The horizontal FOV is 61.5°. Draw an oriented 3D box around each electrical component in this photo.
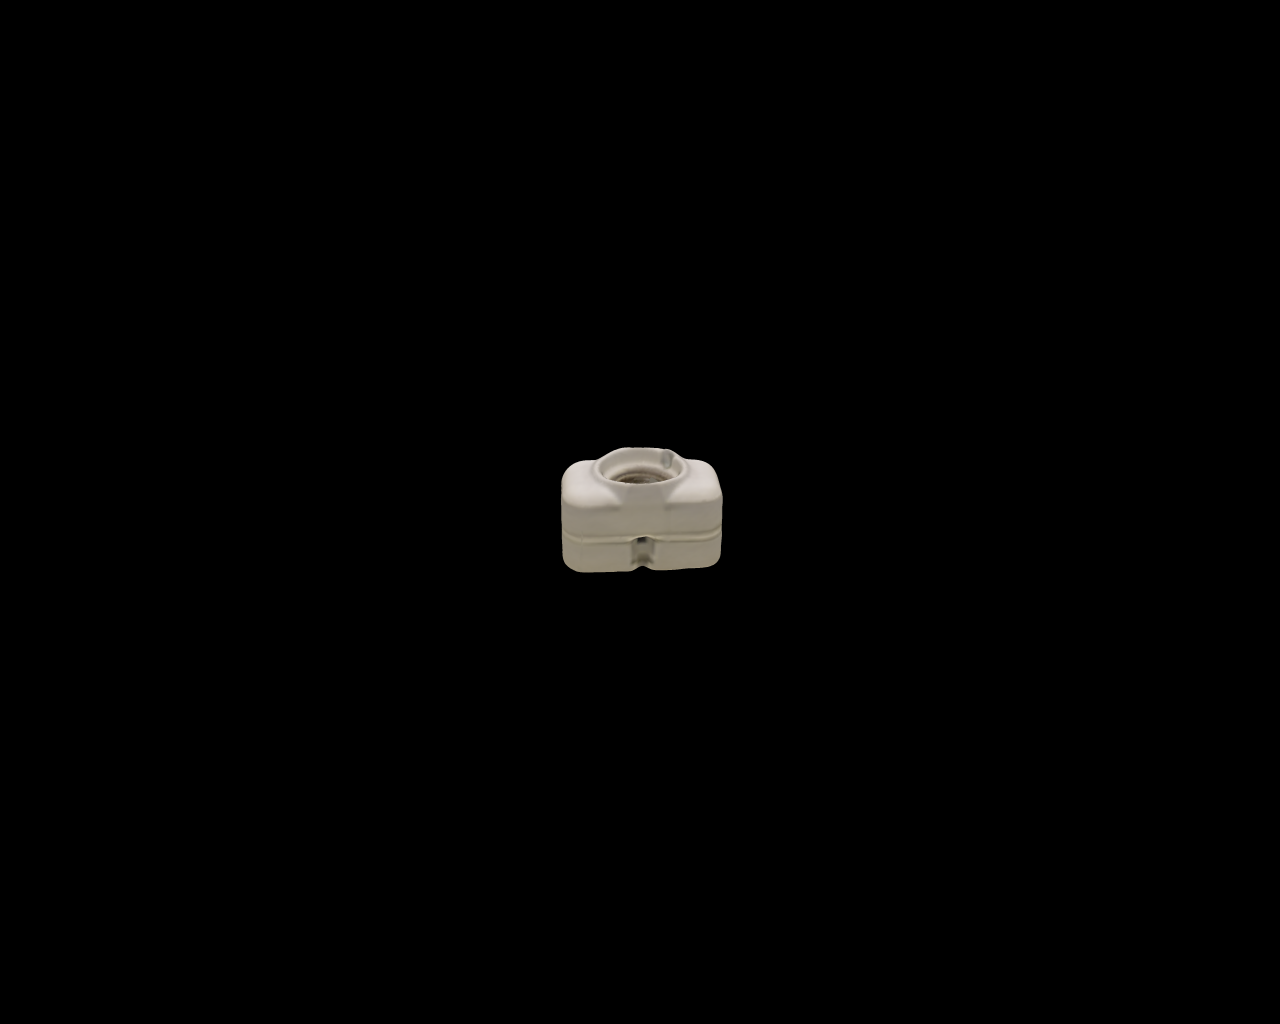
[{"bbox_3d":[0.001,-0.003,0.650,0.095,0.059,0.054,-1,28,-2],"label":"electrical component"}]
